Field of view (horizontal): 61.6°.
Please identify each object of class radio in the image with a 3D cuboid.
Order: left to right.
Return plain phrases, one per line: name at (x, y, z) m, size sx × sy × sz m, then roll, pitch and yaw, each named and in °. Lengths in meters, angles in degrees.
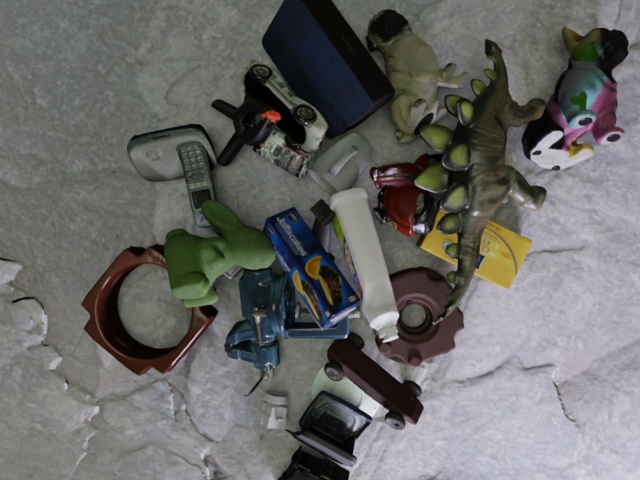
radio at (0.008, -0.295, 0.914) m, size 0.073 × 0.131 × 0.229 m, roll -33°, pitch 88°, yaw -41°

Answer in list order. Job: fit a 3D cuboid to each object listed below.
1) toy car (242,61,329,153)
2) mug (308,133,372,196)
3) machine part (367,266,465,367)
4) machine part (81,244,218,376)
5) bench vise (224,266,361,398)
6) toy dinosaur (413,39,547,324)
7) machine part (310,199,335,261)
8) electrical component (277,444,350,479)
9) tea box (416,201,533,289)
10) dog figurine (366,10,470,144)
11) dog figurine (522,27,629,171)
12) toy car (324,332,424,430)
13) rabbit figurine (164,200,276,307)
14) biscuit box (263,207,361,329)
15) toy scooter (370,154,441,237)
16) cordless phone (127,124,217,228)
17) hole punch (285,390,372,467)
toy car at (-0.066, -0.231, 0.934) m, size 0.056 × 0.073 × 0.202 m, roll -31°, pitch 69°, yaw -34°
mug at (0.041, -0.139, 0.937) m, size 0.081 × 0.109 × 0.107 m, roll 39°, pitch 81°, yaw 6°
machine part at (0.168, 0.135, 0.960) m, size 0.179 × 0.056 × 0.179 m, roll 0°, pitch 91°, yaw 3°
machine part at (-0.304, 0.123, 0.974) m, size 0.201 × 0.087 × 0.201 m, roll 40°, pitch 94°, yaw 3°
bench vise at (-0.049, 0.148, 0.944) m, size 0.241 × 0.129 × 0.223 m, roll -1°, pitch 94°, yaw 8°
toy dinosaur at (0.248, -0.101, 0.848) m, size 0.198 × 0.105 × 0.471 m, roll 8°, pitch 82°, yaw -24°
machine part at (-0.002, -0.003, 0.928) m, size 0.039 × 0.138 × 0.084 m, roll -20°, pitch 49°, yaw -27°
electrical component at (-0.008, 0.450, 0.967) m, size 0.134 × 0.058 × 0.114 m, roll 28°, pitch 113°, yaw 3°
tea box at (0.267, 0.006, 0.942) m, size 0.170 × 0.068 × 0.098 m, roll 25°, pitch 92°, yaw 1°
dog figurine at (0.135, -0.286, 0.938) m, size 0.191 × 0.121 × 0.172 m, roll 43°, pitch 103°, yaw 22°
dog figurine at (0.428, -0.249, 0.907) m, size 0.108 × 0.191 × 0.219 m, roll 19°, pitch 63°, yaw -20°
toy car at (0.096, 0.252, 0.957) m, size 0.202 × 0.089 × 0.053 m, roll 39°, pitch 138°, yaw -1°
rabbit figurine at (-0.161, 0.021, 0.892) m, size 0.170 × 0.121 × 0.159 m, roll -14°, pitch 63°, yaw -5°
biscuit box at (-0.019, 0.044, 0.889) m, size 0.063 × 0.059 × 0.203 m, roll -25°, pitch 69°, yaw -30°
toy scooter at (0.140, -0.084, 0.925) m, size 0.135 × 0.075 × 0.184 m, roll 7°, pitch 52°, yaw 20°
cordless phone at (-0.253, -0.107, 0.965) m, size 0.147 × 0.089 × 0.184 m, roll -11°, pitch 96°, yaw 4°
hole punch at (0.021, 0.336, 0.957) m, size 0.142 × 0.115 × 0.092 m, roll 27°, pitch 61°, yaw -3°
